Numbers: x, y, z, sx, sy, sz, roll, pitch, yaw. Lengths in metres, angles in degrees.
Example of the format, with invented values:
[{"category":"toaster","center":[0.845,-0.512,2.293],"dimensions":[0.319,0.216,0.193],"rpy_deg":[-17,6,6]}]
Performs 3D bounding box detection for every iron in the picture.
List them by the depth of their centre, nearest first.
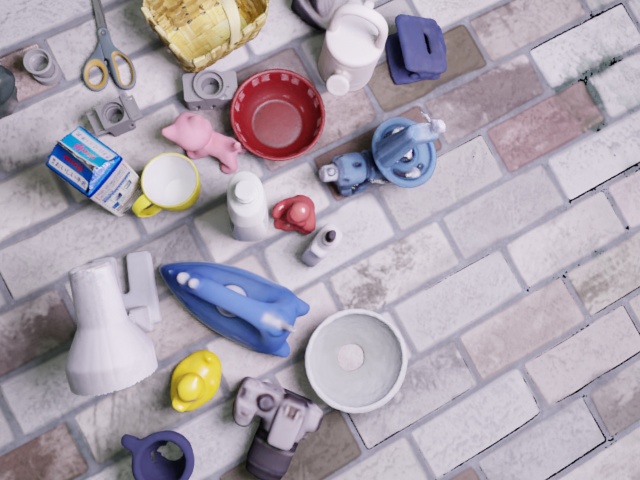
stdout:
[{"category":"iron","center":[-0.146,0.094,0.903],"dimensions":[0.258,0.141,0.119],"rpy_deg":[24,81,-3]}]

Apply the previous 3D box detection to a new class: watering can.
[{"category":"watering can","center":[0.056,-0.321,0.949],"dimensions":[0.101,0.194,0.173],"rpy_deg":[-1,83,-6]}]

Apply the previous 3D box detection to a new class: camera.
[{"category":"camera","center":[-0.080,0.304,0.906],"dimensions":[0.143,0.100,0.137],"rpy_deg":[23,81,-3]}]

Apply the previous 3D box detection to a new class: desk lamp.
[{"category":"desk lamp","center":[-0.307,0.114,0.846],"dimensions":[0.118,0.213,0.203],"rpy_deg":[-11,84,-7]}]

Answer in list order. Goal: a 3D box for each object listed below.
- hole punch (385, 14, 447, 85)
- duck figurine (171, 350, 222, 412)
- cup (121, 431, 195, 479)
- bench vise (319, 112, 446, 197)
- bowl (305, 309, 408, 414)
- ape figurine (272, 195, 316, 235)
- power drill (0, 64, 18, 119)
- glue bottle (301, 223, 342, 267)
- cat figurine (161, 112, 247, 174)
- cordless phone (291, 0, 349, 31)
[{"category":"hole punch","center":[0.176,-0.344,1.017],"dimensions":[0.101,0.091,0.109],"rpy_deg":[-11,85,-7]},{"category":"duck figurine","center":[-0.200,0.226,0.910],"dimensions":[0.077,0.086,0.105],"rpy_deg":[32,81,-2]},{"category":"cup","center":[-0.248,0.330,0.887],"dimensions":[0.118,0.095,0.092],"rpy_deg":[30,81,-2]},{"category":"bench vise","center":[0.111,-0.126,0.919],"dimensions":[0.207,0.219,0.121],"rpy_deg":[-34,88,-9]},{"category":"bowl","center":[0.055,0.197,0.948],"dimensions":[0.167,0.074,0.167],"rpy_deg":[1,83,-6]},{"category":"ape figurine","center":[-0.038,-0.044,0.957],"dimensions":[0.076,0.092,0.078],"rpy_deg":[-45,89,-9]},{"category":"power drill","center":[-0.560,-0.261,0.865],"dimensions":[0.229,0.208,0.076],"rpy_deg":[25,81,-3]},{"category":"glue bottle","center":[0.008,0.003,0.915],"dimensions":[0.037,0.173,0.078],"rpy_deg":[38,81,0]},{"category":"cat figurine","center":[-0.188,-0.168,0.942],"dimensions":[0.128,0.117,0.067],"rpy_deg":[19,82,-4]},{"category":"cordless phone","center":[0.015,-0.458,0.965],"dimensions":[0.094,0.185,0.148],"rpy_deg":[24,81,-3]}]
